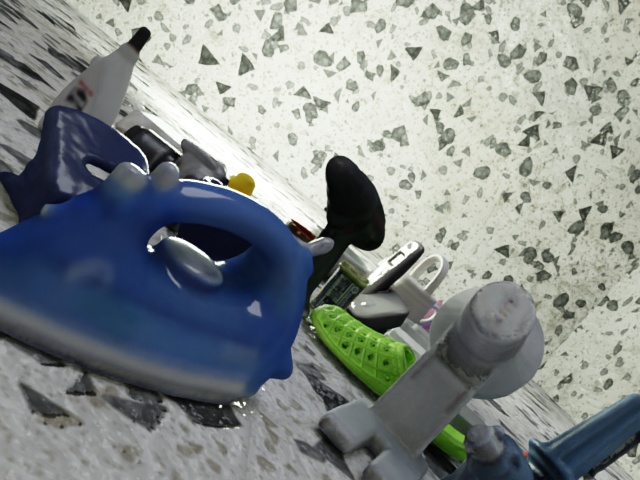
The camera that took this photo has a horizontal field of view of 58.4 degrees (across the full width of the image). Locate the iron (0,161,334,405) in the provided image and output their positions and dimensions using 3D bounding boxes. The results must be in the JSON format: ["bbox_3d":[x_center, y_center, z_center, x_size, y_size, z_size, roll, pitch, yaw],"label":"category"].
[{"bbox_3d":[-0.094,0.016,0.393,0.118,0.141,0.259,45,8,38],"label":"iron"}]

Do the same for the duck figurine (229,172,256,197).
[{"bbox_3d":[-0.144,-0.076,0.990,0.078,0.086,0.104,35,8,-39],"label":"duck figurine"}]

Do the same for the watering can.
[{"bbox_3d":[0.188,0.105,1.185,0.174,0.194,0.100,35,8,-40],"label":"watering can"}]

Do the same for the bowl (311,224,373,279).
[{"bbox_3d":[0.030,0.044,1.225,0.167,0.074,0.167,40,6,-5],"label":"bowl"}]

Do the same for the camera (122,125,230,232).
[{"bbox_3d":[-0.193,-0.093,0.756,0.137,0.100,0.143,39,6,-7],"label":"camera"}]

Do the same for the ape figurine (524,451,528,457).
[{"bbox_3d":[0.273,0.307,0.748,0.078,0.092,0.076,38,7,-20],"label":"ape figurine"}]

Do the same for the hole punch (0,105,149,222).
[{"bbox_3d":[-0.188,-0.042,0.476,0.100,0.091,0.109,45,8,36],"label":"hole punch"}]

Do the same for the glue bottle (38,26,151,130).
[{"bbox_3d":[-0.252,-0.177,0.662,0.078,0.173,0.037,43,7,23],"label":"glue bottle"}]

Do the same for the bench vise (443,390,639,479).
[{"bbox_3d":[0.235,0.221,0.538,0.208,0.219,0.121,35,8,-40],"label":"bench vise"}]

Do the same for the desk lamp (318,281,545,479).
[{"bbox_3d":[0.130,0.133,0.563,0.117,0.213,0.204,42,7,20],"label":"desk lamp"}]

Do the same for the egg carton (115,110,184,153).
[{"bbox_3d":[-0.256,-0.146,0.894,0.107,0.069,0.150,40,6,-3],"label":"egg carton"}]

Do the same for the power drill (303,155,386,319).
[{"bbox_3d":[0.007,0.003,0.770,0.075,0.208,0.230,43,7,23],"label":"power drill"}]

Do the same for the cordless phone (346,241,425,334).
[{"bbox_3d":[0.130,0.082,1.044,0.094,0.185,0.147,37,7,-22],"label":"cordless phone"}]

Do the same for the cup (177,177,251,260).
[{"bbox_3d":[-0.124,-0.013,0.628,0.092,0.095,0.117,34,8,-42],"label":"cup"}]

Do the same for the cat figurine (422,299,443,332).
[{"bbox_3d":[0.247,0.190,1.285,0.128,0.117,0.067,39,6,-9],"label":"cat figurine"}]
